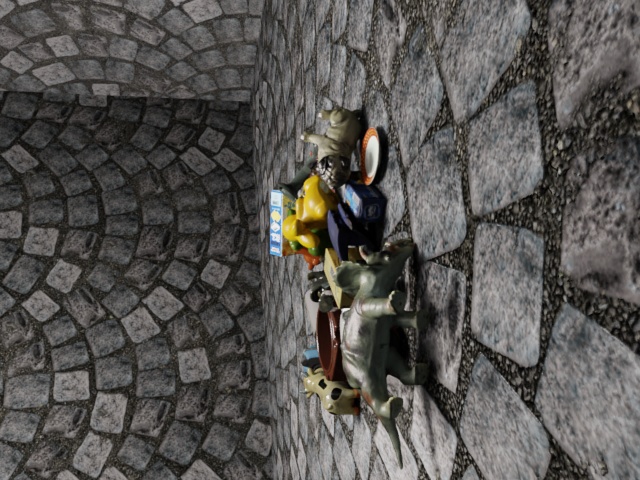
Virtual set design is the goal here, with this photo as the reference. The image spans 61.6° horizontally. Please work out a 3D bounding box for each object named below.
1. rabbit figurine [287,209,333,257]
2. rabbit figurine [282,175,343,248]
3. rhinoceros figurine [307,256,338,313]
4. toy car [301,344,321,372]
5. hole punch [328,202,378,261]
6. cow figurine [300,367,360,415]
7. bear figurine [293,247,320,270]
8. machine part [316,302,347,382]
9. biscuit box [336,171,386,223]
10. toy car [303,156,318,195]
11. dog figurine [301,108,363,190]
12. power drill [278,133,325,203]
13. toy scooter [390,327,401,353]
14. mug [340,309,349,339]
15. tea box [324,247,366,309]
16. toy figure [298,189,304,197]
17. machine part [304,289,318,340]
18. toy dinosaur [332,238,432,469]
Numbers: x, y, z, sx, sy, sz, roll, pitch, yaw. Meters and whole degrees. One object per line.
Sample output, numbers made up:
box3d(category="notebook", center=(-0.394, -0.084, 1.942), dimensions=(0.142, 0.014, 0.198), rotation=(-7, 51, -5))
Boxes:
box3d(category="rabbit figurine", center=(-0.003, -0.004, 1.454), dimensions=(0.170, 0.159, 0.121), rotation=(-121, 32, -57))
box3d(category="rabbit figurine", center=(-0.026, -0.049, 1.341), dimensions=(0.173, 0.121, 0.162), rotation=(-35, 30, 28))
box3d(category="rhinoceros figurine", center=(0.028, 0.112, 1.377), dimensions=(0.190, 0.112, 0.073), rotation=(-62, -29, -52))
box3d(category="toy car", center=(0.009, 0.368, 1.591), dimensions=(0.103, 0.109, 0.161), rotation=(-67, -28, -64))
box3d(category="hole punch", center=(0.057, -0.011, 1.235), dimensions=(0.115, 0.092, 0.142), rotation=(48, -168, -28))
box3d(category="cow figurine", center=(0.021, 0.404, 1.448), dimensions=(0.195, 0.127, 0.085), rotation=(-145, 58, -71))
box3d(category="bear figurine", center=(-0.026, 0.018, 1.646), dimensions=(0.120, 0.132, 0.196), rotation=(-66, 13, -13))
box3d(category="machine part", center=(0.049, 0.253, 1.409), dimensions=(0.201, 0.087, 0.201), rotation=(-109, 24, -54))
box3d(category="biscuit box", center=(0.092, -0.104, 1.255), dimensions=(0.203, 0.063, 0.059), rotation=(-117, 30, -61))
box3d(category="toy car", center=(0.009, -0.204, 1.448), dimensions=(0.202, 0.053, 0.089), rotation=(-64, 18, 13))
box3d(category="dog figurine", center=(0.057, -0.221, 1.279), dimensions=(0.172, 0.121, 0.191), rotation=(-50, 37, 17))
box3d(category="power drill", center=(-0.035, -0.213, 1.576), dimensions=(0.207, 0.086, 0.232), rotation=(-57, 2, -9))
box3d(category="toy scooter", center=(0.120, 0.169, 1.125), dimensions=(0.135, 0.075, 0.183), rotation=(150, 121, -76))
box3d(category="mug", center=(0.081, 0.214, 1.201), dimensions=(0.110, 0.081, 0.107), rotation=(-92, -13, -60))
box3d(category="tea box", center=(0.074, 0.086, 1.269), dimensions=(0.170, 0.098, 0.068), rotation=(-116, 27, -58))
box3d(category="toy figure", center=(-0.026, -0.092, 1.729), dimensions=(0.082, 0.089, 0.180), rotation=(-130, 33, -73))
box3d(category="machine part", center=(0.004, 0.223, 1.622), dimensions=(0.243, 0.079, 0.079), rotation=(-109, 22, -54))
box3d(category="toy dinosaur", center=(0.097, 0.191, 0.990), dimensions=(0.192, 0.131, 0.404), rotation=(8, 90, 54))
